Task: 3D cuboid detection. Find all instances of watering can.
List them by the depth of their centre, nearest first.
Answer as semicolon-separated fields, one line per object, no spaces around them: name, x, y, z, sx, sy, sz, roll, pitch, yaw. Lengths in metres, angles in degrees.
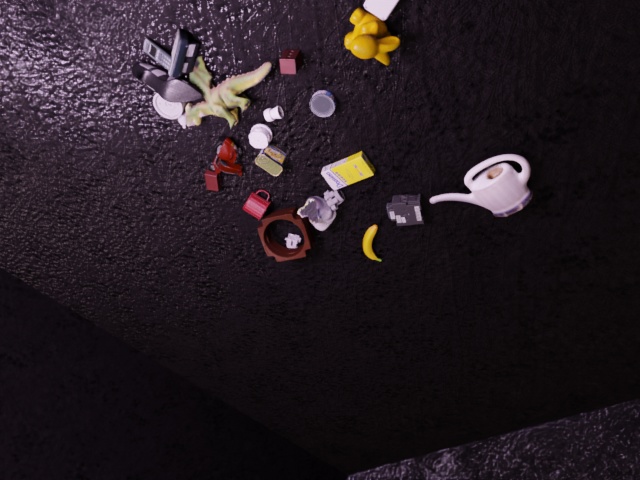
watering can;0.572;-0.164;1.771;0.222;0.106;0.343;41;-52;-22

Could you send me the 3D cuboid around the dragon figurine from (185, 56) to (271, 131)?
dragon figurine;-0.340;-0.511;1.725;0.403;0.242;0.125;-46;10;40

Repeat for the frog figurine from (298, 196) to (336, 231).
frog figurine;0.006;-0.101;2.011;0.137;0.123;0.158;4;-9;35
